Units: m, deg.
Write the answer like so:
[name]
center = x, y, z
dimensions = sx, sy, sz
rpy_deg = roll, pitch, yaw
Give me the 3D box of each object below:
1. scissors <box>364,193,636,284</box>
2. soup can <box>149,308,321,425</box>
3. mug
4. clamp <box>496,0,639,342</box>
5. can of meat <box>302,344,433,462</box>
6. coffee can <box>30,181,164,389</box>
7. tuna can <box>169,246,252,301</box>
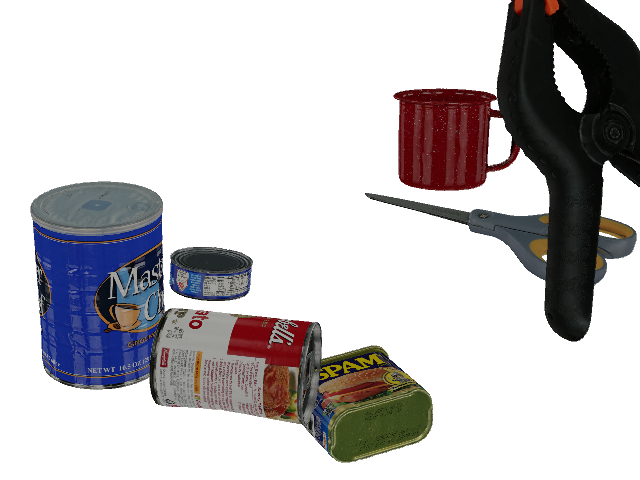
[scissors]
center = 0.121, -0.003, 0.763
dimensions = 0.202, 0.016, 0.096
rpy_deg = 6, 30, 13
[soup can]
center = -0.055, 0.083, 0.709
dimensions = 0.102, 0.068, 0.068
rpy_deg = 5, 1, 10
[mug]
center = 0.124, -0.092, 0.974
dimensions = 0.117, 0.081, 0.093
rpy_deg = 3, 16, 12
[clamp]
center = 0.127, -0.040, 0.516
dimensions = 0.120, 0.171, 0.039
rpy_deg = -35, 5, -24
[can of meat]
center = 0.033, 0.139, 0.904
dimensions = 0.102, 0.057, 0.084
rpy_deg = -12, 24, -23
[coffee can]
center = -0.178, 0.035, 0.867
dimensions = 0.103, 0.140, 0.103
rpy_deg = 2, 23, -1
[tuna can]
center = -0.115, 0.035, 1.114
dimensions = 0.086, 0.034, 0.086
rpy_deg = 5, 15, -2
